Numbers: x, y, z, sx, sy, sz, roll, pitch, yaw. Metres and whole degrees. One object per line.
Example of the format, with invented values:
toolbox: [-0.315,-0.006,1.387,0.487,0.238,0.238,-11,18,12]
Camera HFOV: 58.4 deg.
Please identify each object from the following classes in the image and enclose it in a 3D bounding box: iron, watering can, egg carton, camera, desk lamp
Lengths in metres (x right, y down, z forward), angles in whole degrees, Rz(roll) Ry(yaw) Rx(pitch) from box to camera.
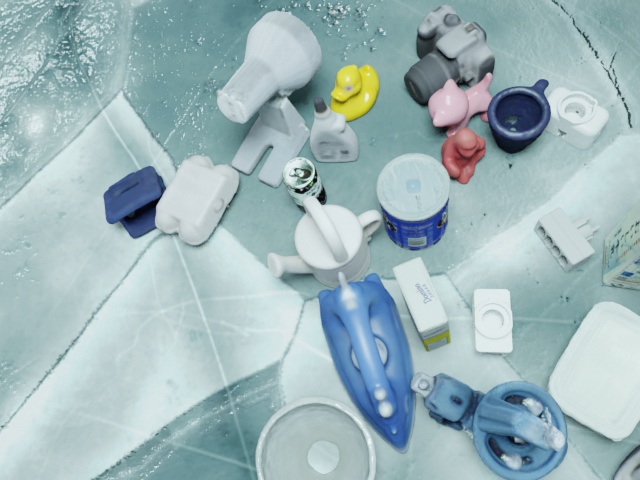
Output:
iron: [0.072,0.166,0.796,0.118,0.142,0.258,-20,69,4]
watering can: [0.009,0.005,0.835,0.100,0.194,0.173,38,82,20]
egg carton: [-0.206,-0.068,0.968,0.107,0.069,0.150,22,77,17]
camera: [0.200,-0.305,0.954,0.137,0.101,0.143,-36,69,-3]
desk lamp: [-0.080,-0.223,0.919,0.117,0.214,0.203,25,78,18]

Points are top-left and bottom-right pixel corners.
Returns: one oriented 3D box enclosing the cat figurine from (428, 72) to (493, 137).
cat figurine: [0.223,-0.219,0.912,0.128,0.118,0.067,-33,68,-1]

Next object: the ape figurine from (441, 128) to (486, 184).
ape figurine: [0.225,-0.142,0.899,0.078,0.092,0.076,-25,69,2]

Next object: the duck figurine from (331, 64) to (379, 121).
duck figurine: [0.056,-0.265,0.976,0.077,0.086,0.104,36,81,20]

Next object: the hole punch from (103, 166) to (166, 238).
hole punch: [-0.317,-0.072,0.978,0.108,0.091,0.101,-31,69,-1]

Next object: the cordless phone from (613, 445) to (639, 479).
cordless phone: [0.439,0.299,0.658,0.147,0.185,0.094,35,81,20]

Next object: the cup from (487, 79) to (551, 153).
cup: [0.313,-0.189,0.896,0.091,0.095,0.118,36,81,20]

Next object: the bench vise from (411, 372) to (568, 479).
bench vise: [0.210,0.230,0.707,0.207,0.220,0.121,5,73,13]

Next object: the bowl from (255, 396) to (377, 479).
bowl: [0.000,0.305,0.799,0.167,0.075,0.167,-3,71,10]

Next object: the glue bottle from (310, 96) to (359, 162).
glue bottle: [0.014,-0.176,0.907,0.078,0.173,0.037,1,72,12]
